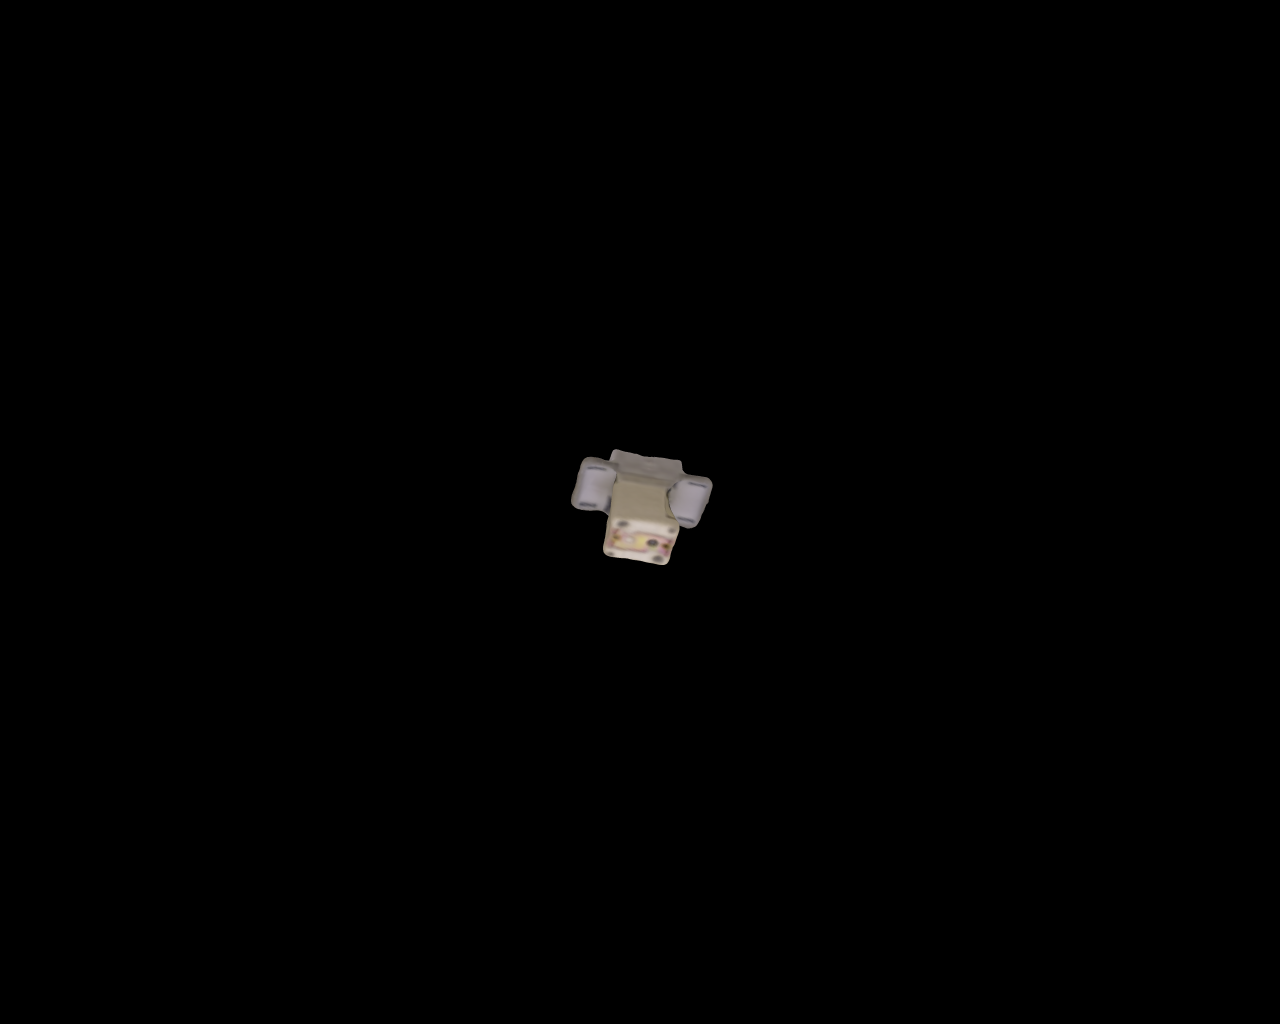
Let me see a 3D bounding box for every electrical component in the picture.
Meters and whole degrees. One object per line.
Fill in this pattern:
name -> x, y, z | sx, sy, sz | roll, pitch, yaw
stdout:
electrical component -> 0.001, -0.003, 0.650 | 0.081, 0.042, 0.064 | 9, 44, -8
